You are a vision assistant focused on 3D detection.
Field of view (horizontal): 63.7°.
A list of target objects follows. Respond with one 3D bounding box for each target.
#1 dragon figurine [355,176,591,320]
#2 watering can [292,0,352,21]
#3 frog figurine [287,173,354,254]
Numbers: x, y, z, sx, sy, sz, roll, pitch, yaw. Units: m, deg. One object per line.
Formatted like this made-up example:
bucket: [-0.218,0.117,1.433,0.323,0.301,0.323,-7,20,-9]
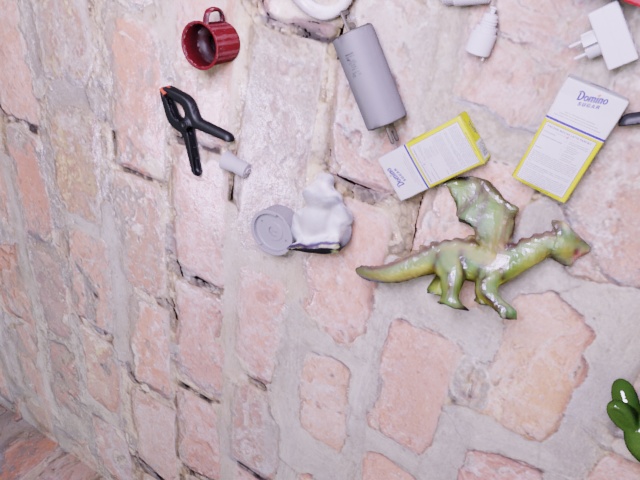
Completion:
dragon figurine: [0.259,0.003,0.935,0.411,0.123,0.241,12,101,25]
watering can: [-0.036,-0.525,0.818,0.225,0.106,0.339,18,141,22]
frog figurine: [0.003,-0.054,1.064,0.137,0.122,0.161,-8,72,43]
